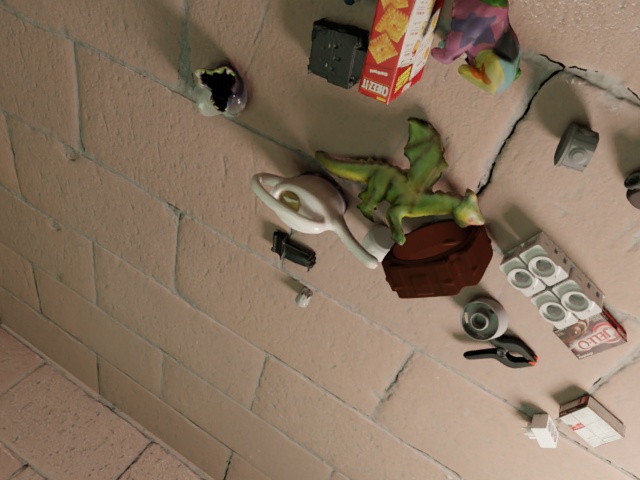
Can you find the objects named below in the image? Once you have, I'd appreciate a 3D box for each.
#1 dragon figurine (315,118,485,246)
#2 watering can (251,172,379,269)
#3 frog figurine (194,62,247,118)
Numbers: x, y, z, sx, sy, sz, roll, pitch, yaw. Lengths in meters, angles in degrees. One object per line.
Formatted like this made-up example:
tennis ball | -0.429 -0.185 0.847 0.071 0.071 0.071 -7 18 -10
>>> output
dragon figurine | 0.171 -0.148 1.108 0.415 0.123 0.239 45 116 21
watering can | 0.004 -0.059 1.181 0.349 0.227 0.102 34 115 10
frog figurine | -0.242 -0.353 1.250 0.137 0.123 0.159 39 170 -7
